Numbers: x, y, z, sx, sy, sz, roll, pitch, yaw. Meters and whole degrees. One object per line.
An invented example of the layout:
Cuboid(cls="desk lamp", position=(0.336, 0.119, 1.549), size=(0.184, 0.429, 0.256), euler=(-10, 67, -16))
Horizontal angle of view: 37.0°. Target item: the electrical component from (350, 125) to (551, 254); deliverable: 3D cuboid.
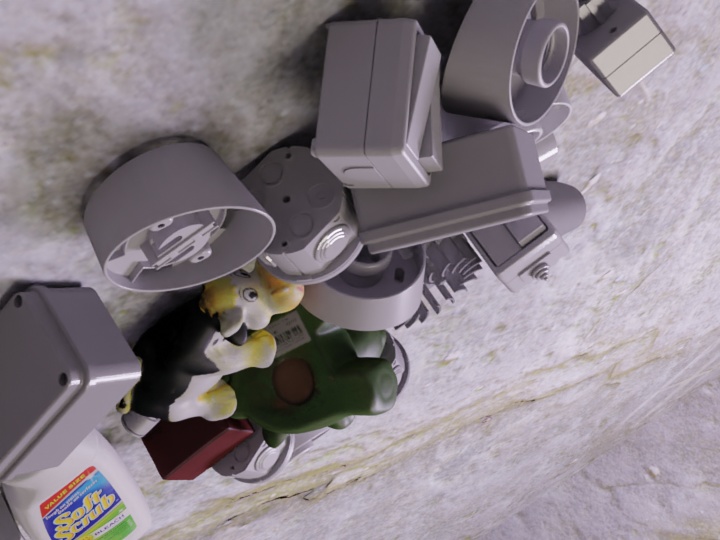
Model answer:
Cuboid(cls="electrical component", position=(0.059, -0.051, 0.686), size=(0.109, 0.056, 0.109), euler=(-14, 180, 16))

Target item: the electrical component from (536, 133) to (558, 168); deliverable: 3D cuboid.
Cuboid(cls="electrical component", position=(0.109, -0.080, 0.843), size=(0.077, 0.044, 0.079), euler=(-30, 157, -11))

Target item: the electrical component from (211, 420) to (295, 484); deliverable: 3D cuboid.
Cuboid(cls="electrical component", position=(-0.104, 0.151, 0.972), size=(0.080, 0.080, 0.051), euler=(-40, 151, 13))

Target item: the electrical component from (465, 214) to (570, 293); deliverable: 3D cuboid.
Cuboid(cls="electrical component", position=(0.127, -0.030, 0.899), size=(0.062, 0.096, 0.061), euler=(-37, 152, 8))

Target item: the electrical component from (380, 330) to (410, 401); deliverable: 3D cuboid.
Cuboid(cls="electrical component", position=(0.003, 0.088, 0.992), size=(0.080, 0.080, 0.051), euler=(-34, 153, 0))

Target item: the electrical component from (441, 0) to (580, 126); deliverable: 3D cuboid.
Cuboid(cls="electrical component", position=(0.091, -0.137, 0.658), size=(0.099, 0.064, 0.099), euler=(-38, 139, -43))

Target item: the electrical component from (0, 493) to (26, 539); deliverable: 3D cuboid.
Cuboid(cls="electrical component", position=(-0.317, 0.222, 0.857), size=(0.089, 0.050, 0.055), euler=(-27, 157, -18))

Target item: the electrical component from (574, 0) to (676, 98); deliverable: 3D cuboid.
Cuboid(cls="electrical component", position=(0.153, -0.167, 0.704), size=(0.047, 0.083, 0.076), euler=(-40, 119, 13))

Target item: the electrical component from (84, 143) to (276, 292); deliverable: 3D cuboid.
Cuboid(cls="electrical component", position=(-0.108, -0.025, 0.628), size=(0.099, 0.064, 0.099), euler=(-29, 157, -14))

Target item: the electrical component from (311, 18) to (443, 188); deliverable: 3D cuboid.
Cuboid(cls="electrical component", position=(0.015, -0.100, 0.615), size=(0.061, 0.096, 0.062), euler=(1, 166, 19))

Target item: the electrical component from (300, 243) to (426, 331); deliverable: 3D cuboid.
Cuboid(cls="electrical component", position=(0.000, 0.000, 0.790), size=(0.099, 0.099, 0.064), euler=(-23, 149, -25))

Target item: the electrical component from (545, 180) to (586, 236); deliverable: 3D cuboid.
Cuboid(cls="electrical component", position=(0.157, -0.041, 0.988), size=(0.077, 0.044, 0.079), euler=(-13, 149, -43))

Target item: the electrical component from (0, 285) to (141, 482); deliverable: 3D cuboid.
Cuboid(cls="electrical component", position=(-0.203, 0.070, 0.673), size=(0.113, 0.078, 0.057), euler=(-45, 159, 24))

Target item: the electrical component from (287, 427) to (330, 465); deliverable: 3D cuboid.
Cuboid(cls="electrical component", position=(-0.079, 0.160, 1.075), size=(0.099, 0.064, 0.099), euler=(-33, 172, -6))

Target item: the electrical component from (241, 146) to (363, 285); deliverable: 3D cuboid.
Cuboid(cls="electrical component", position=(-0.038, -0.035, 0.685), size=(0.080, 0.080, 0.051), euler=(-35, 154, 2))

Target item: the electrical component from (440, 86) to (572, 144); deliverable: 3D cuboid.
Cuboid(cls="electrical component", position=(0.099, -0.117, 0.761), size=(0.099, 0.064, 0.099), euler=(-22, 167, -5))
